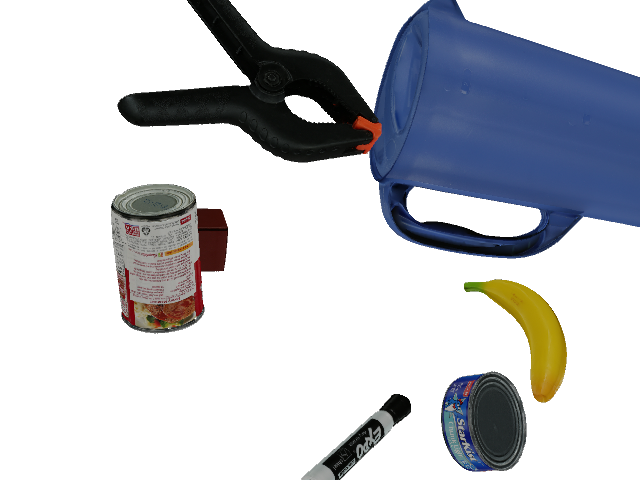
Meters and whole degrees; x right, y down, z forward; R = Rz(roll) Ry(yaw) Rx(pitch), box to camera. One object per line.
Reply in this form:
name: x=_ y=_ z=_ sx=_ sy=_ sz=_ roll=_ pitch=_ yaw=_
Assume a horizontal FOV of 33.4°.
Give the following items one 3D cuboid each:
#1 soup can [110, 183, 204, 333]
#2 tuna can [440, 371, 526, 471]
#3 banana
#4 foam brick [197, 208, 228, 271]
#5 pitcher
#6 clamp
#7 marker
soup can: x=-0.130 y=0.013 z=0.855 sx=0.068 sy=0.102 sz=0.068 roll=-1 pitch=25 yaw=0
tuna can: x=0.144 y=0.160 z=0.939 sx=0.034 sy=0.086 sz=0.085 roll=-15 pitch=-10 yaw=41
banana: x=0.221 y=0.096 z=1.134 sx=0.069 sy=0.037 sz=0.198 roll=-28 pitch=36 yaw=0
foam brick: x=-0.140 y=-0.001 z=1.130 sx=0.078 sy=0.051 sz=0.053 roll=-1 pitch=25 yaw=-11
pitcher: x=0.163 y=-0.073 z=0.807 sx=0.242 sy=0.145 sz=0.149 roll=13 pitch=-45 yaw=-10
clamp: x=-0.039 y=-0.111 z=0.714 sx=0.171 sy=0.120 sz=0.039 roll=16 pitch=-17 yaw=-13
marker: x=0.029 y=0.143 z=0.760 sx=0.020 sy=0.020 sz=0.120 roll=0 pitch=22 yaw=39
